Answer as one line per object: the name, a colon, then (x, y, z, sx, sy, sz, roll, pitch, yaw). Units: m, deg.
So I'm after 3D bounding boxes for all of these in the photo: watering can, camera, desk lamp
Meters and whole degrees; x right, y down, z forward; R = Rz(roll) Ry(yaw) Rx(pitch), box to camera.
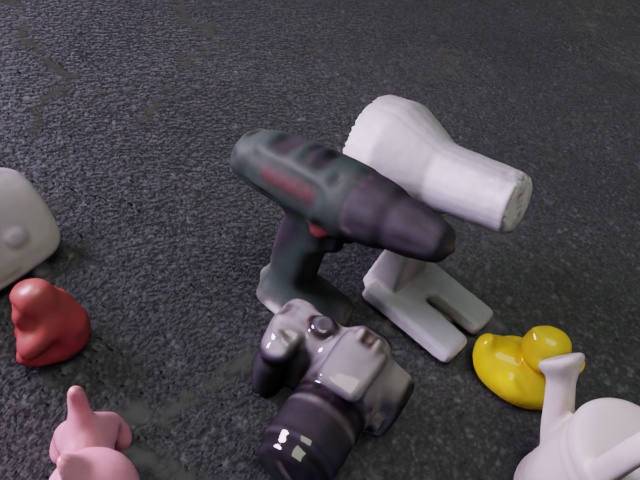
watering can: (0.235, 0.173, 0.459, 0.172, 0.194, 0.101, 41, 52, 23)
camera: (-0.005, 0.135, 0.499, 0.143, 0.101, 0.137, 30, 48, 14)
desk lamp: (0.113, -0.018, 0.592, 0.202, 0.213, 0.118, 39, 51, 21)

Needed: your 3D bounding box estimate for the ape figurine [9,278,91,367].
ape figurine: (-0.247, 0.066, 0.507, 0.076, 0.092, 0.078, 12, 46, -3)

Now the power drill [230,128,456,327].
power drill: (0.005, 0.002, 0.550, 0.229, 0.208, 0.076, 37, 50, 20)

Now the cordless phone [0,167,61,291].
cordless phone: (-0.326, -0.033, 0.515, 0.094, 0.185, 0.148, 32, 48, 16)

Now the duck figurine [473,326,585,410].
duck figurine: (0.214, 0.118, 0.580, 0.104, 0.086, 0.078, 25, 47, 9)

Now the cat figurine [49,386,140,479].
cat figurine: (-0.167, 0.168, 0.416, 0.067, 0.118, 0.127, -10, 51, -22)
